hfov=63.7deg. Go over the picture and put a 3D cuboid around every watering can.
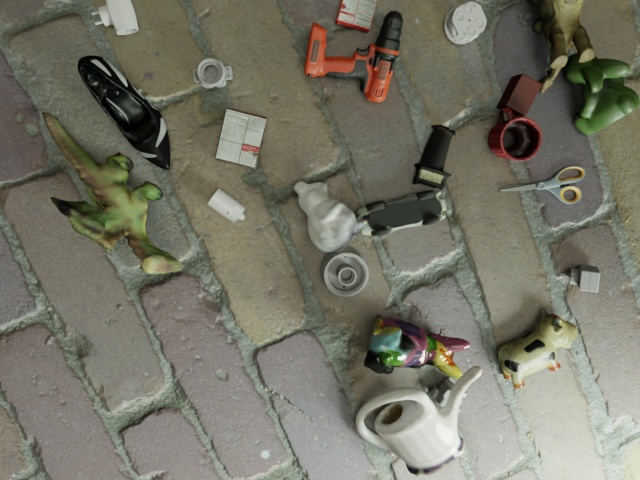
[{"bbox_3d":[0.247,0.408,1.152,0.344,0.106,0.222,-30,107,27],"label":"watering can"}]

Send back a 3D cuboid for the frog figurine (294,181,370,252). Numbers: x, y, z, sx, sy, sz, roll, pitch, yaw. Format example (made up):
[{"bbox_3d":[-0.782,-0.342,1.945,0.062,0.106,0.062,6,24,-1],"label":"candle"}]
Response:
[{"bbox_3d":[0.003,-0.054,1.079,0.158,0.137,0.124,37,78,-11],"label":"frog figurine"}]

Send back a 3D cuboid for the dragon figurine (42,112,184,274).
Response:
[{"bbox_3d":[-0.420,-0.081,0.983,0.407,0.245,0.121,44,99,-12],"label":"dragon figurine"}]
